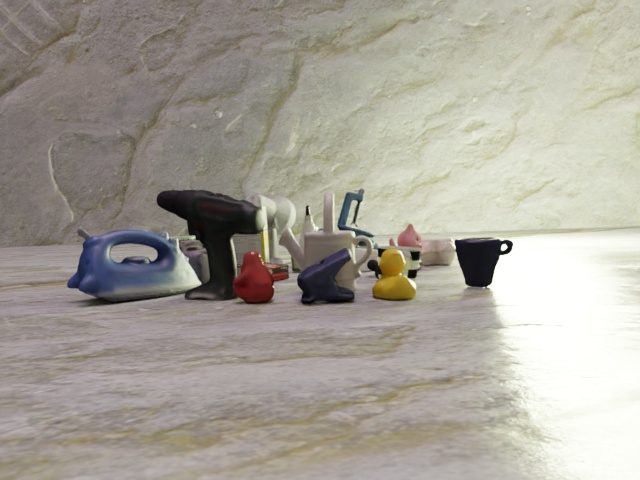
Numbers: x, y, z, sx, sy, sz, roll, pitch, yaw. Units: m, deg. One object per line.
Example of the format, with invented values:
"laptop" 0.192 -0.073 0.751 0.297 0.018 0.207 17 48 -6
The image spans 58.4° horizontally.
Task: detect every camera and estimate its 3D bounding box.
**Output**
"camera" -0.271 0.049 1.320 0.142 0.101 0.137 1 4 39

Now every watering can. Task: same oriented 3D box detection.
"watering can" 0.010 0.004 1.110 0.173 0.194 0.100 -3 3 -17

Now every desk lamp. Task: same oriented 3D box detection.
"desk lamp" -0.157 -0.030 1.656 0.117 0.213 0.204 -1 3 22

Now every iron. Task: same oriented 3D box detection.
"iron" -0.357 0.042 1.135 0.259 0.141 0.118 -5 4 -39

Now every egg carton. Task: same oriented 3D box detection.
"egg carton" 0.319 0.030 1.579 0.107 0.069 0.150 -2 3 8

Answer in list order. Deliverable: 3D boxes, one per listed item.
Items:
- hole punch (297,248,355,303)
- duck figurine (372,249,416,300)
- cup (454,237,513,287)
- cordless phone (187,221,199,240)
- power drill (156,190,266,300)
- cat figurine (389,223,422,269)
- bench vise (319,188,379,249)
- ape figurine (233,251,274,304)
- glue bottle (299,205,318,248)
"hole punch" 0.009 0.061 1.011 0.101 0.091 0.108 -2 3 -2
"duck figurine" 0.131 0.059 1.021 0.077 0.086 0.104 -3 3 -12
"cup" 0.320 0.043 1.114 0.118 0.095 0.091 -3 3 -10
"cordless phone" -0.374 -0.007 1.643 0.147 0.185 0.094 1 5 43
"power drill" -0.211 0.006 1.089 0.229 0.208 0.076 -1 4 21
"cat figurine" 0.212 0.017 1.440 0.067 0.118 0.128 1 5 45
"bench vise" 0.075 -0.044 1.712 0.208 0.220 0.121 -3 4 -23
"ape figurine" -0.117 0.065 1.021 0.078 0.092 0.076 -3 4 -23
"glue bottle" -0.030 -0.011 1.600 0.037 0.173 0.078 0 4 34
